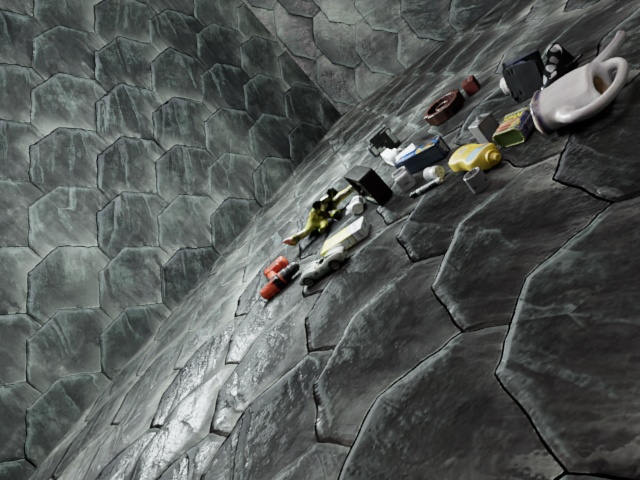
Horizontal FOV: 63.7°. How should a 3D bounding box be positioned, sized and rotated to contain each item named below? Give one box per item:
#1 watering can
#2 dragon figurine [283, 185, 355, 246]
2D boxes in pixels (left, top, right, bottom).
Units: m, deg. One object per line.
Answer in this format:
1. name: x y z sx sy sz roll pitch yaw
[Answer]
1. watering can: 0.637 -0.376 1.250 0.221 0.103 0.355 -26 23 49
2. dragon figurine: 0.007 -0.108 2.141 0.416 0.122 0.239 -41 4 -29
